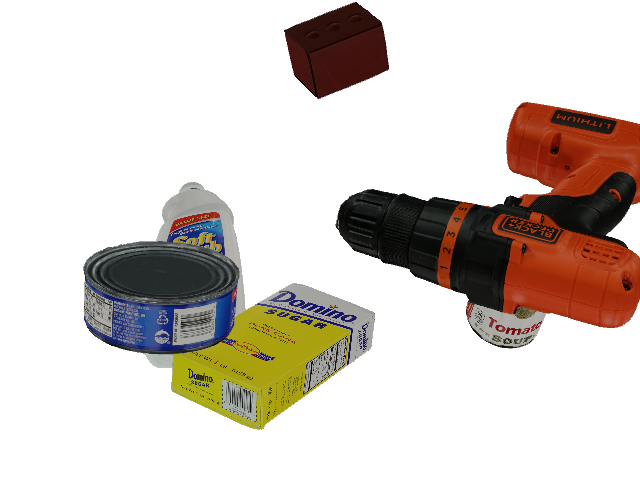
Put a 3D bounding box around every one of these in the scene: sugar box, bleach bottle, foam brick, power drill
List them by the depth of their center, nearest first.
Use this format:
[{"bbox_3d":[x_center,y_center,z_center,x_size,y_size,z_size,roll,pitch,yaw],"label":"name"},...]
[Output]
[{"bbox_3d":[0.125,-0.024,0.673,0.185,0.057,0.187,17,38,22],"label":"power drill"},{"bbox_3d":[-0.036,0.094,0.919,0.093,0.048,0.175,20,30,27],"label":"sugar box"},{"bbox_3d":[0.016,-0.174,0.975,0.078,0.051,0.053,-25,41,-14],"label":"foam brick"},{"bbox_3d":[-0.134,0.021,1.100,0.102,0.068,0.251,-7,37,-5],"label":"bleach bottle"}]

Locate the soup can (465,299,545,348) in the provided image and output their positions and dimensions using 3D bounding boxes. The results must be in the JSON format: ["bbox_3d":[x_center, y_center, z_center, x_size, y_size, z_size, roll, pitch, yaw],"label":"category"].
[{"bbox_3d":[0.168,0.036,0.913,0.068,0.068,0.102,0,-44,-11],"label":"soup can"}]

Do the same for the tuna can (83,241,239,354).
[{"bbox_3d":[-0.089,0.031,0.596,0.086,0.034,0.086,5,20,-2],"label":"tuna can"}]
